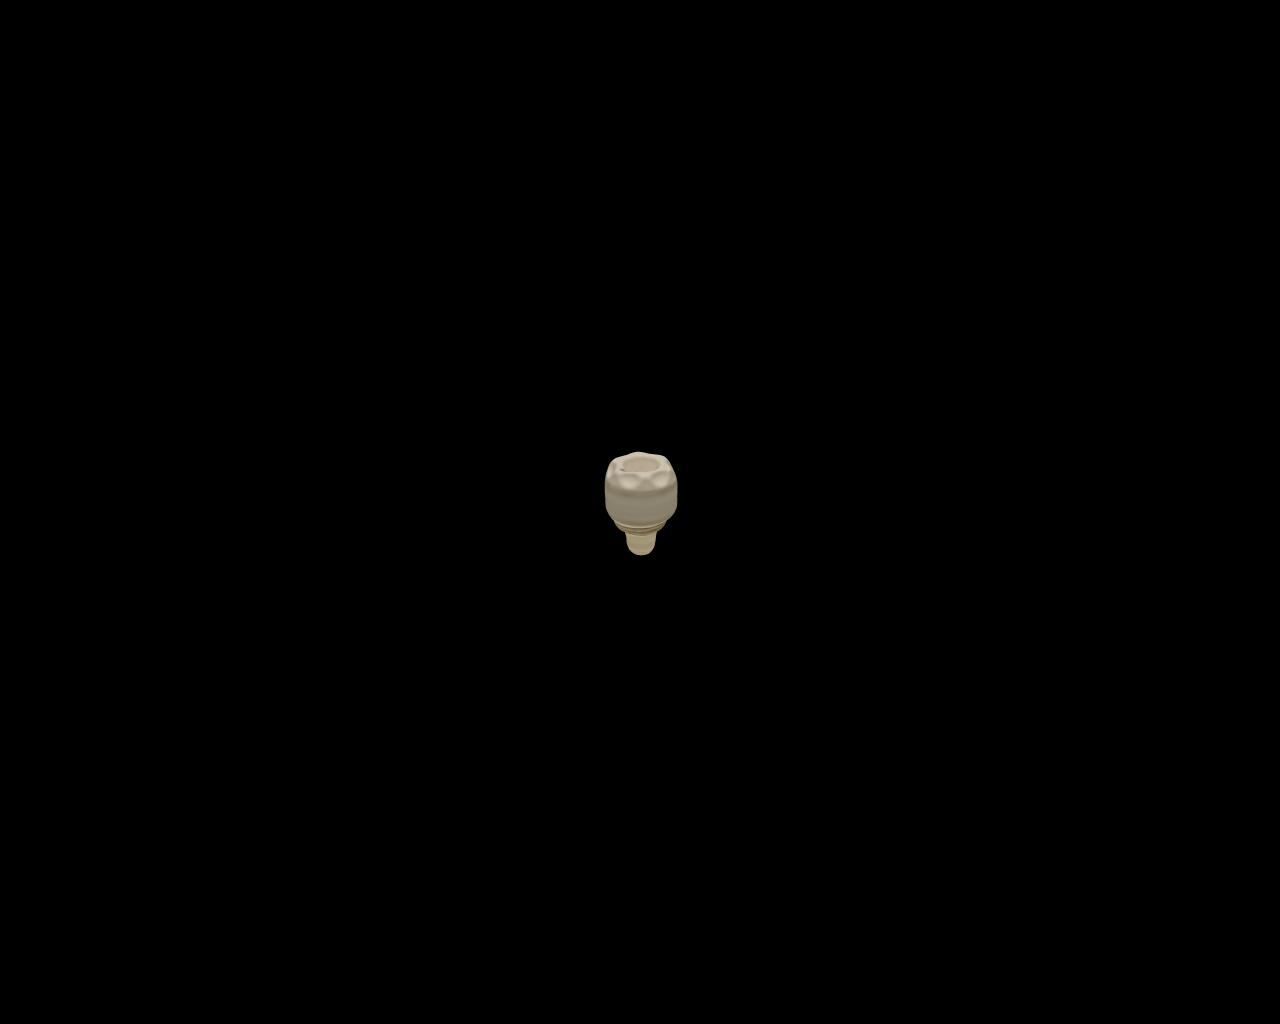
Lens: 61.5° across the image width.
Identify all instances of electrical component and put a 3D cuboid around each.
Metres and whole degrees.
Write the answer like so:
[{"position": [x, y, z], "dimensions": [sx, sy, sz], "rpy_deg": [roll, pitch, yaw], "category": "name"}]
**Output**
[{"position": [0.001, -0.003, 0.650], "dimensions": [0.043, 0.062, 0.043], "rpy_deg": [0, 28, 0], "category": "electrical component"}]
